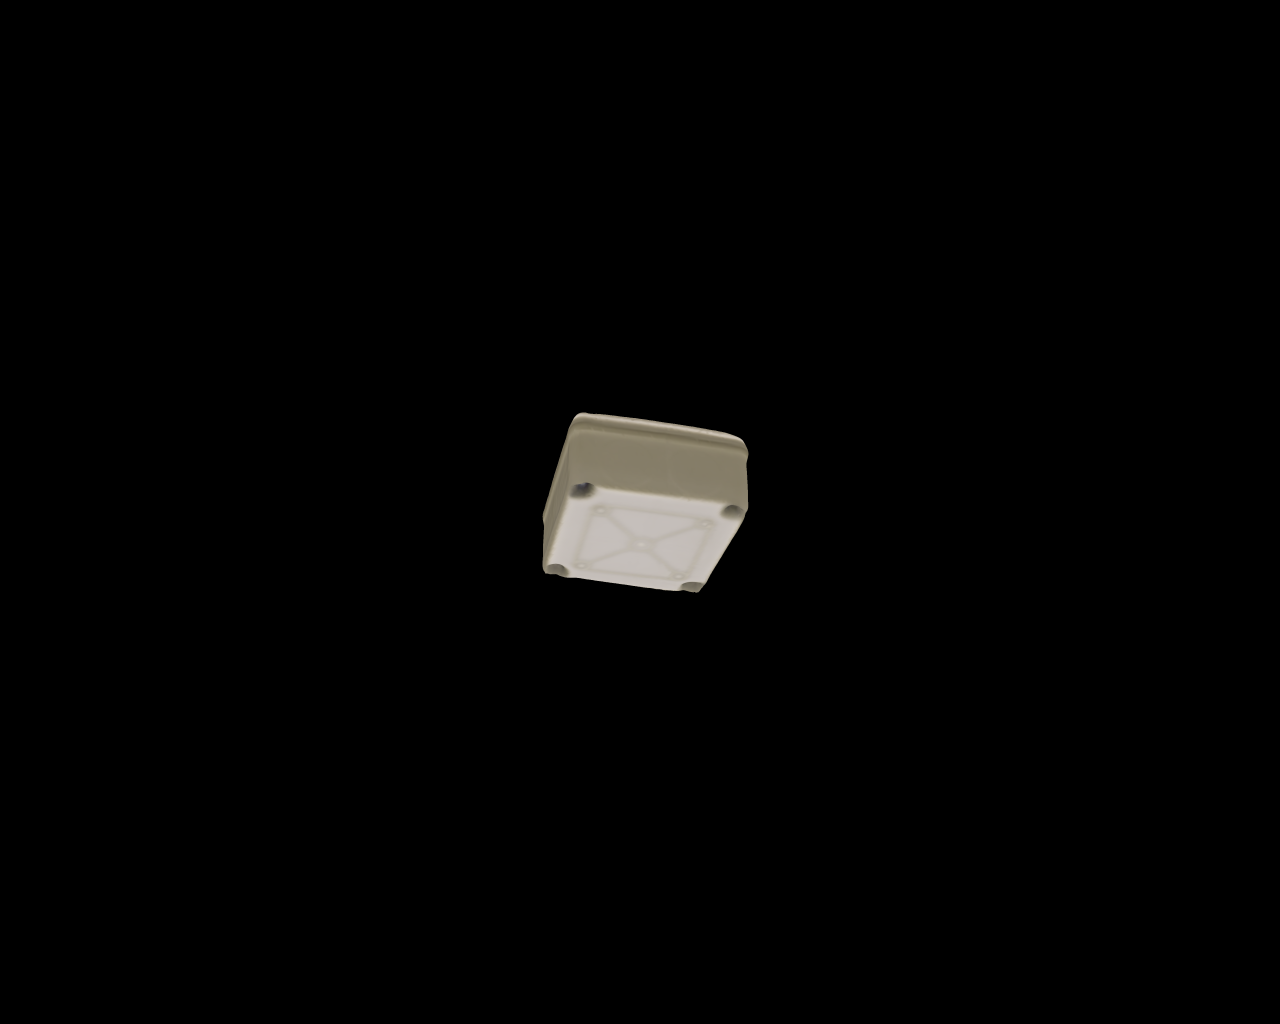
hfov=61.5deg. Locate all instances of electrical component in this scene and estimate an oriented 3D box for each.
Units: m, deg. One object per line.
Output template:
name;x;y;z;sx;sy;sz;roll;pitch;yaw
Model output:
electrical component;0.001;-0.003;0.650;0.109;0.056;0.108;8;-35;-11
